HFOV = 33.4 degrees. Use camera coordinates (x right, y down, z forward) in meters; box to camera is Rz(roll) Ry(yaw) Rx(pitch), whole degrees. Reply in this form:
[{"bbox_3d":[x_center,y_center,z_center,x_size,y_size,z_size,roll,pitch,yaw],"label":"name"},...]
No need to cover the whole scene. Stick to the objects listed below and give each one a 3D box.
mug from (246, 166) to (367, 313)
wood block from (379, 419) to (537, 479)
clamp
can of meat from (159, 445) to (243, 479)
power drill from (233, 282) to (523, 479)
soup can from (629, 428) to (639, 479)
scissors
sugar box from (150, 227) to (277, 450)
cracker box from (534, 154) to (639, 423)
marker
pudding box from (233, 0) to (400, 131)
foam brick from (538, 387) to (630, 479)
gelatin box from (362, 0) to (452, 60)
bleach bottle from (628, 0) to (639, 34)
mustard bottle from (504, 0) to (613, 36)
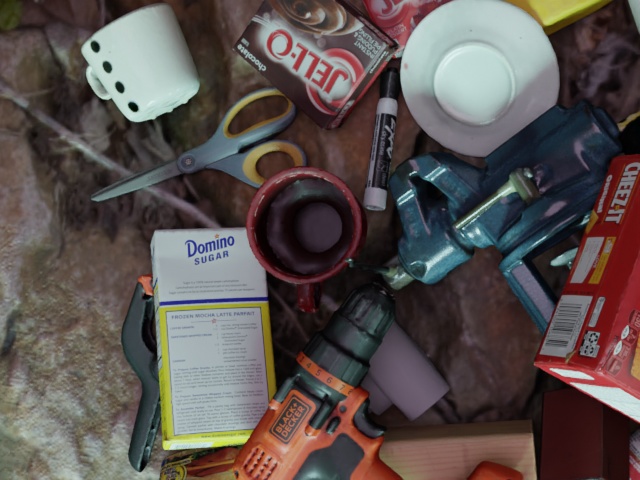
[{"bbox_3d":[-0.006,0.001,0.874,0.093,0.081,0.117,-2,89,11],"label":"mug"},{"bbox_3d":[0.069,0.199,0.852,0.206,0.090,0.091,-5,87,11],"label":"wood block"},{"bbox_3d":[-0.115,0.112,0.917,0.120,0.039,0.171,-6,94,4],"label":"clamp"},{"bbox_3d":[-0.086,0.217,0.877,0.102,0.084,0.057,-14,131,14],"label":"can of meat"},{"bbox_3d":[0.052,0.148,0.785,0.188,0.057,0.184,35,94,17],"label":"power drill"},{"bbox_3d":[0.239,0.200,0.829,0.102,0.068,0.068,-44,82,7],"label":"soup can"},{"bbox_3d":[-0.097,-0.055,0.926,0.202,0.016,0.096,-34,83,9],"label":"scissors"},{"bbox_3d":[-0.088,0.079,0.876,0.093,0.048,0.176,-1,71,-14],"label":"sugar box"},{"bbox_3d":[0.274,0.059,0.754,0.213,0.072,0.164,29,77,-23],"label":"cracker box"},{"bbox_3d":[0.053,-0.085,0.888,0.020,0.020,0.121,6,81,11],"label":"marker"},{"bbox_3d":[-0.004,-0.160,0.885,0.113,0.039,0.090,43,113,15],"label":"pudding box"},{"bbox_3d":[0.200,0.155,0.805,0.051,0.053,0.078,-15,50,35],"label":"foam brick"},{"bbox_3d":[0.082,-0.203,0.887,0.089,0.030,0.073,-26,84,9],"label":"gelatin box"},{"bbox_3d":[0.275,-0.249,0.824,0.102,0.068,0.251,-14,76,9],"label":"bleach bottle"},{"bbox_3d":[0.158,-0.261,0.859,0.096,0.058,0.191,-26,84,17],"label":"mustard bottle"}]
